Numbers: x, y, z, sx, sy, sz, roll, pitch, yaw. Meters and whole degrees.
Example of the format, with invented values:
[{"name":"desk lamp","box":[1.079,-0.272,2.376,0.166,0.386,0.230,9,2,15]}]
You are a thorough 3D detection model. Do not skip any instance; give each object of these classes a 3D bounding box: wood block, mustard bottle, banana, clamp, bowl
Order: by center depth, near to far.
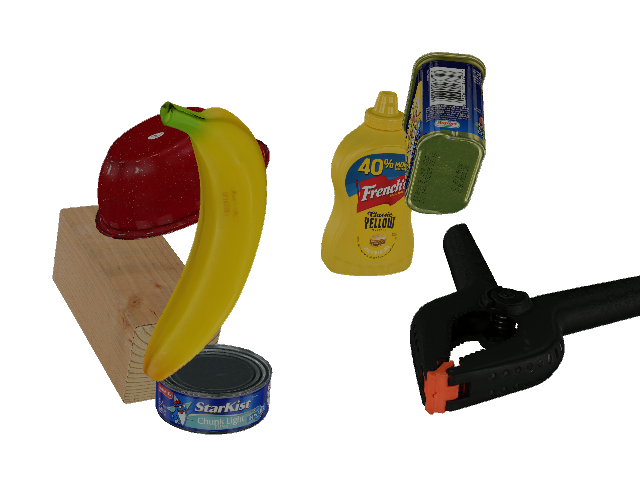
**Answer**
[{"name":"banana","box":[-0.065,-0.001,0.605,0.069,0.198,0.037,-9,41,-23]},{"name":"clamp","box":[0.111,0.046,0.686,0.165,0.036,0.209,18,31,34]},{"name":"bowl","box":[-0.127,-0.067,0.903,0.162,0.055,0.162,-18,28,10]},{"name":"wood block","box":[-0.186,0.055,1.053,0.090,0.091,0.206,-6,35,-33]},{"name":"mustard bottle","box":[0.057,-0.059,1.097,0.096,0.192,0.058,-1,24,-16]}]

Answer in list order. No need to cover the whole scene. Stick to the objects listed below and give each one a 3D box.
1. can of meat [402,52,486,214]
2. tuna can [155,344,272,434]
[{"name":"can of meat","box":[0.096,-0.081,0.835,0.057,0.084,0.102,5,-35,-1]},{"name":"tuna can","box":[-0.079,0.109,0.788,0.086,0.034,0.086,4,18,-1]}]
